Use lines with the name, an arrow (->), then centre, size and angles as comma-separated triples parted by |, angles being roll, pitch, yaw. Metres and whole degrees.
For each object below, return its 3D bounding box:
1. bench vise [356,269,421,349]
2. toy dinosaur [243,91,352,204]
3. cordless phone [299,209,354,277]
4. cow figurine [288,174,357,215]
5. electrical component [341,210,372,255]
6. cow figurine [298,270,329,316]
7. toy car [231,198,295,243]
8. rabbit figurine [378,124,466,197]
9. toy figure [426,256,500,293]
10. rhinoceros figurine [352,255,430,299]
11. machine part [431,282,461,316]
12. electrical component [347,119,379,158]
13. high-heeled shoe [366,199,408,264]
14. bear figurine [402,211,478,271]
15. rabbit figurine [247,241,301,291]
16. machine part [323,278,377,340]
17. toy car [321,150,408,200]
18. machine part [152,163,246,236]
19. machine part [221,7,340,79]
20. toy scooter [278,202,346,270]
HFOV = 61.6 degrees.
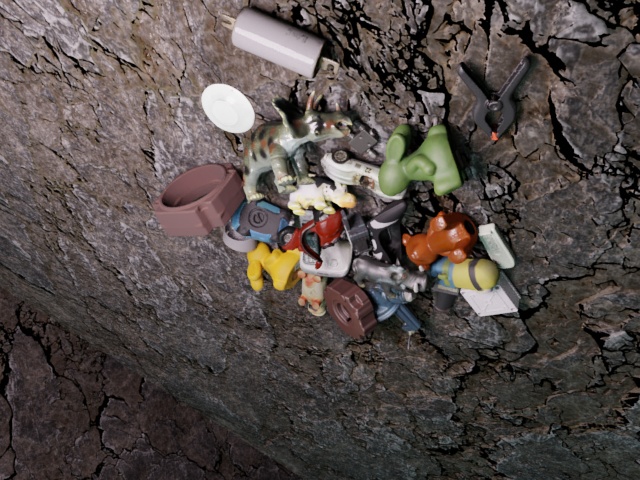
bench vise -> 0.207, 0.177, 1.463 | 0.224, 0.129, 0.240 | -18, 124, 42
toy dinosaur -> -0.104, -0.198, 1.199 | 0.405, 0.131, 0.192 | -12, 86, 54
cordless phone -> 0.015, 0.003, 1.418 | 0.147, 0.089, 0.184 | 6, 120, 23
cow figurine -> 0.009, -0.113, 1.272 | 0.168, 0.098, 0.068 | -2, 163, 21
electrical component -> 0.084, -0.029, 1.279 | 0.048, 0.075, 0.119 | -20, 133, -2
cow figurine -> -0.009, 0.140, 1.564 | 0.086, 0.127, 0.194 | 13, 126, 21
toy car -> -0.146, -0.049, 1.420 | 0.162, 0.109, 0.103 | 16, 177, 4
rabbit figurine -> 0.188, -0.149, 1.078 | 0.170, 0.121, 0.159 | -20, 109, 24
toy figure -> 0.344, 0.079, 1.302 | 0.180, 0.082, 0.089 | 13, 158, 38
rhinoceros figurine -> 0.173, 0.083, 1.315 | 0.191, 0.073, 0.112 | 16, 144, 18
machine part -> 0.337, 0.147, 1.436 | 0.084, 0.039, 0.138 | 6, 137, 11
electrical component -> 0.095, -0.215, 1.149 | 0.094, 0.021, 0.063 | 39, 140, -17
high-heeled shoe -> 0.180, -0.004, 1.285 | 0.145, 0.086, 0.248 | 50, 158, 0
bear figurine -> 0.262, 0.010, 1.248 | 0.196, 0.132, 0.120 | -29, 89, 42
rabbit figurine -> -0.141, 0.071, 1.536 | 0.173, 0.162, 0.121 | 31, 158, 20
machine part -> 0.079, 0.189, 1.472 | 0.180, 0.056, 0.179 | 42, 151, 29
toy car -> 0.097, -0.144, 1.191 | 0.202, 0.056, 0.073 | 18, 159, 8
machine part -> -0.302, -0.105, 1.349 | 0.201, 0.201, 0.087 | 0, 134, 29
machine part -> -0.075, -0.371, 1.012 | 0.243, 0.079, 0.079 | 24, 143, 2
toy scooter -> -0.003, -0.004, 1.349 | 0.184, 0.075, 0.135 | -31, 100, 8
